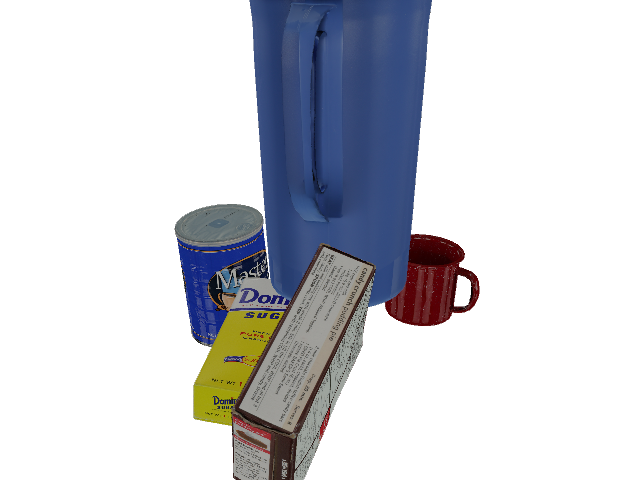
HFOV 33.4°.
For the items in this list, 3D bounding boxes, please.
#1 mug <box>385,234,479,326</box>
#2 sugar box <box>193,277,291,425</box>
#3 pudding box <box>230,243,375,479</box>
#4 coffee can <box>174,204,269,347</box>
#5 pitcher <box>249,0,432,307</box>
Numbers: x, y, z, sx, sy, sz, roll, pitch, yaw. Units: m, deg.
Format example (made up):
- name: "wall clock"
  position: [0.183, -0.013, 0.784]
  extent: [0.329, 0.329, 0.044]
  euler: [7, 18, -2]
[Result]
- name: "mug"
  position: [0.130, 0.050, 1.248]
  extent: [0.117, 0.081, 0.093]
  euler: [13, 25, 22]
- name: "sugar box"
  position: [-0.047, 0.099, 0.966]
  extent: [0.093, 0.048, 0.176]
  euler: [8, 33, 7]
- name: "pudding box"
  position: [-0.009, 0.072, 0.578]
  extent: [0.039, 0.113, 0.090]
  euler: [19, -33, 10]
- name: "coffee can"
  position: [-0.111, 0.041, 1.258]
  extent: [0.103, 0.140, 0.103]
  euler: [-4, 26, 2]
- name: "pitcher"
  position: [0.011, -0.072, 0.794]
  extent: [0.149, 0.243, 0.145]
  euler: [-11, 22, -28]
